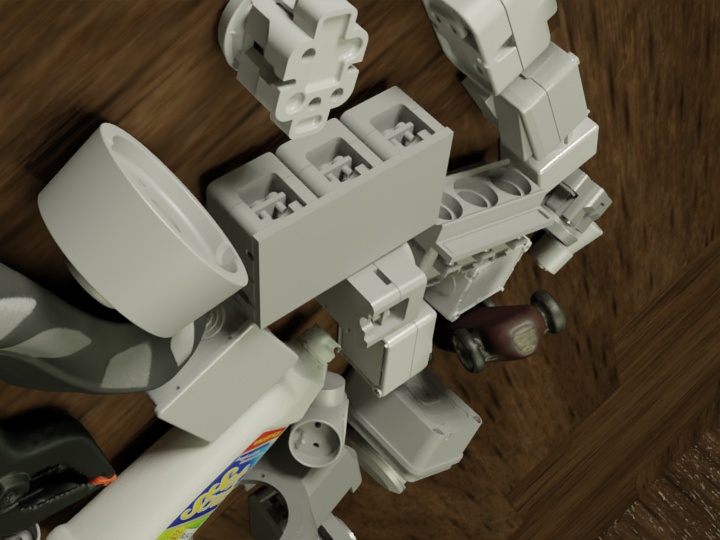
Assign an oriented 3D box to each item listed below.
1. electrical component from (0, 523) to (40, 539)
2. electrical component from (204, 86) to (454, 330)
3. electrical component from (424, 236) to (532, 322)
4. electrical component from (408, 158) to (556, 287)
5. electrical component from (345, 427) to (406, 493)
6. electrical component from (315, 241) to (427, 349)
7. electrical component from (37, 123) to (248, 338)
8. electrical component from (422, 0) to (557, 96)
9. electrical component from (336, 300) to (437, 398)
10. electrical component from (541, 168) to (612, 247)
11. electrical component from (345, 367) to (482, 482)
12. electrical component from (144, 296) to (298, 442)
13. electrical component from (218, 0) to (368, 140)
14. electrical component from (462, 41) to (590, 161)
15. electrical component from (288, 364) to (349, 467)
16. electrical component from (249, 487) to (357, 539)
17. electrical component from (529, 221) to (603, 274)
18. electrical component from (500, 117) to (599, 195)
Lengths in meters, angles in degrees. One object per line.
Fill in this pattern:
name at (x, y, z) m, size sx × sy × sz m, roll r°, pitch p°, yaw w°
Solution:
electrical component at (-0.258, 0.208, 0.728) m, size 0.079 × 0.044 × 0.077 m, roll -22°, pitch 146°, yaw -38°
electrical component at (-0.021, -0.044, 0.684) m, size 0.150 × 0.061 × 0.089 m, roll -31°, pitch 151°, yaw -25°
electrical component at (0.092, -0.011, 0.899) m, size 0.096 × 0.061 × 0.061 m, roll -27°, pitch 152°, yaw -44°
electrical component at (0.078, -0.036, 0.816) m, size 0.121 × 0.079 × 0.063 m, roll -20°, pitch 143°, yaw -41°
electrical component at (0.024, 0.173, 1.042) m, size 0.051 × 0.080 × 0.080 m, roll -44°, pitch 154°, yaw -13°
electrical component at (0.000, 0.000, 0.746) m, size 0.056 × 0.089 × 0.050 m, roll -29°, pitch 150°, yaw -29°
electrical component at (-0.115, -0.014, 0.548) m, size 0.060 × 0.108 × 0.108 m, roll -40°, pitch 154°, yaw 5°
electrical component at (0.082, -0.161, 0.670) m, size 0.059 × 0.053 × 0.095 m, roll -44°, pitch 154°, yaw -2°
electrical component at (0.023, 0.045, 0.875) m, size 0.061 × 0.061 × 0.096 m, roll -32°, pitch 151°, yaw -24°
electrical component at (0.183, -0.058, 0.960) m, size 0.057 × 0.058 × 0.078 m, roll -51°, pitch 153°, yaw 6°
electrical component at (0.041, 0.128, 0.961) m, size 0.078 × 0.113 × 0.057 m, roll -6°, pitch 131°, yaw -52°
electrical component at (-0.101, 0.064, 0.739) m, size 0.100 × 0.048 × 0.099 m, roll -44°, pitch 154°, yaw -2°
electrical component at (-0.037, -0.117, 0.562) m, size 0.058 × 0.057 × 0.078 m, roll -23°, pitch 146°, yaw -37°
electrical component at (0.114, -0.127, 0.756) m, size 0.061 × 0.061 × 0.096 m, roll -44°, pitch 154°, yaw -2°
electrical component at (-0.032, 0.108, 0.882) m, size 0.077 × 0.044 × 0.079 m, roll -82°, pitch 178°, yaw -71°
electrical component at (-0.037, 0.272, 1.016) m, size 0.062 × 0.150 × 0.089 m, roll -30°, pitch 150°, yaw -24°
electrical component at (0.196, -0.028, 1.040) m, size 0.065 × 0.044 × 0.044 m, roll -47°, pitch 154°, yaw 14°
electrical component at (0.149, -0.108, 0.849) m, size 0.066 × 0.047 × 0.076 m, roll -38°, pitch 153°, yaw -12°
